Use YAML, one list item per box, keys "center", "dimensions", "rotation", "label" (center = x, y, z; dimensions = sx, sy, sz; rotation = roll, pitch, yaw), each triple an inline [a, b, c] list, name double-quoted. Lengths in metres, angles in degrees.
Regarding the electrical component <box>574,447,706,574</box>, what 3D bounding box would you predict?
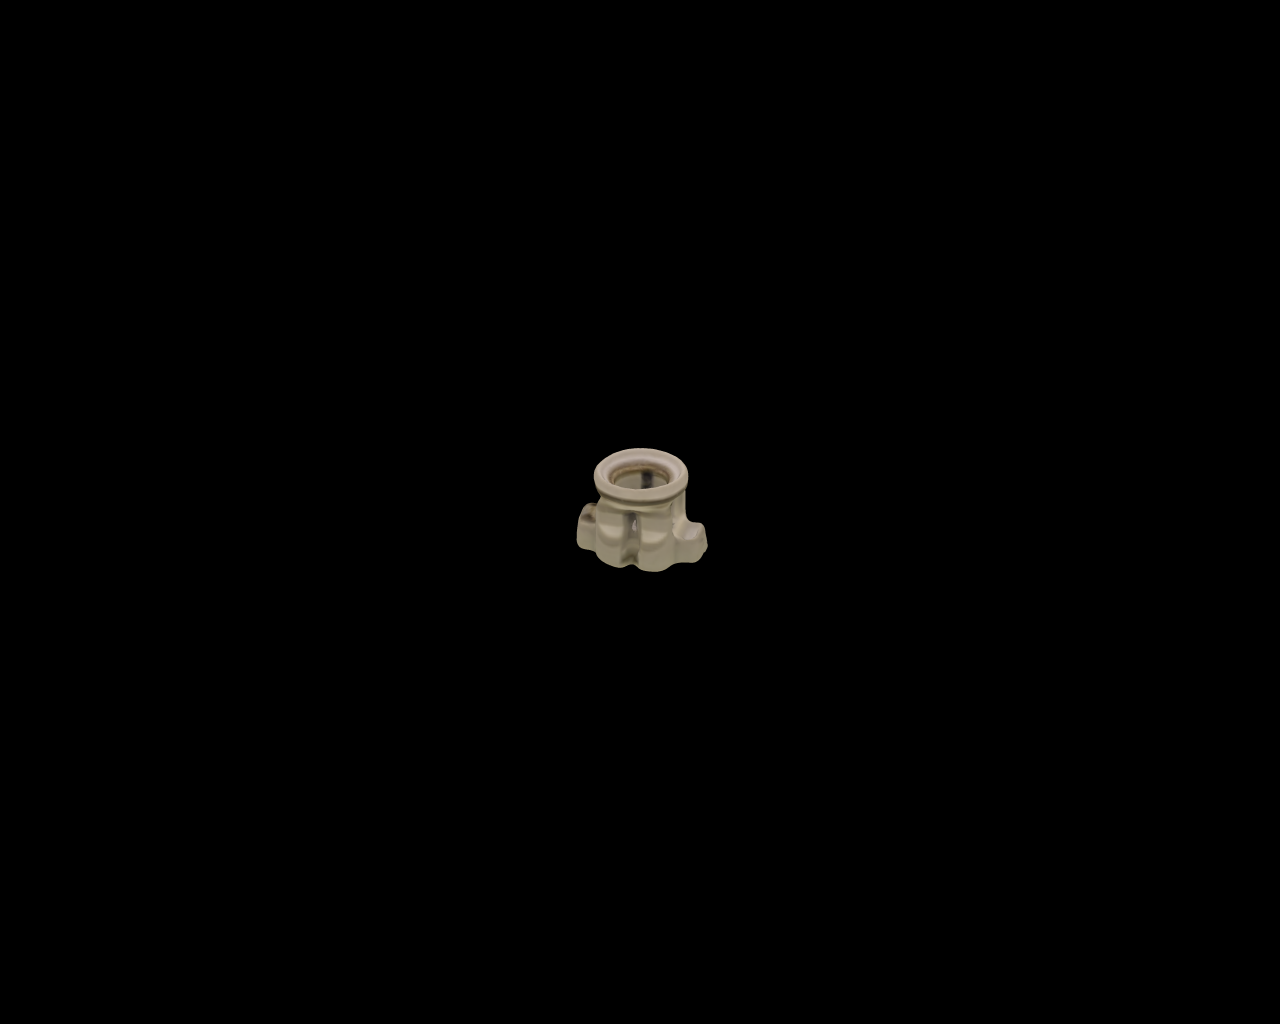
- center: [0.001, -0.003, 0.650]
  dimensions: [0.078, 0.056, 0.058]
  rotation: [8, 32, 14]
  label: "electrical component"
